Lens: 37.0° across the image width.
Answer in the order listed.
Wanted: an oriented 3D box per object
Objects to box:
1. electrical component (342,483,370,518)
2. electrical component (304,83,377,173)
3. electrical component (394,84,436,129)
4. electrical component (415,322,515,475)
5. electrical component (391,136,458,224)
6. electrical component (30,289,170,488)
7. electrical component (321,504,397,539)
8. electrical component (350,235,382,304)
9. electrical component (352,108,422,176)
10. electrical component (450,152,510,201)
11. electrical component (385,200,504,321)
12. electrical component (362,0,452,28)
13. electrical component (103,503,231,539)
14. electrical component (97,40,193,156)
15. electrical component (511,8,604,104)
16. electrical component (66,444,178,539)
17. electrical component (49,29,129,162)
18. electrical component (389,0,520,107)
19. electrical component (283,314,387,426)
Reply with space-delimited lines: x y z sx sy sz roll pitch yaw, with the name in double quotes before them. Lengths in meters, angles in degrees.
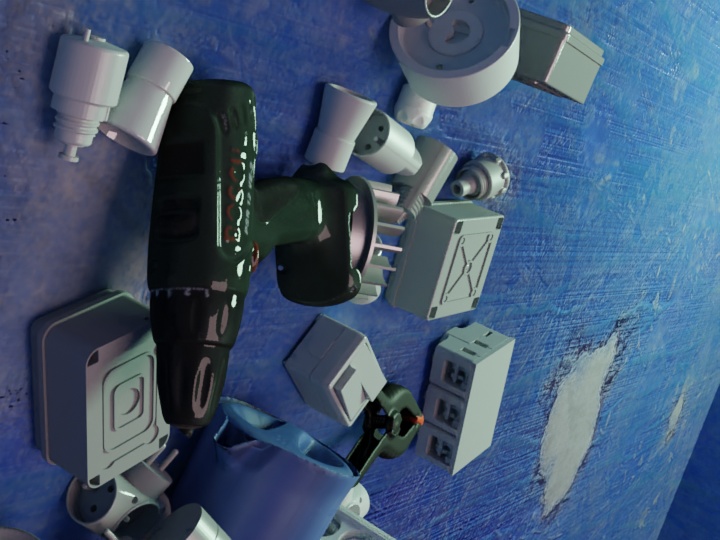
"electrical component" -0.026 0.231 1.094 0.077 0.044 0.079 -20 126 -52
"electrical component" -0.018 -0.111 0.860 0.044 0.044 0.065 -1 116 -58
"electrical component" 0.054 -0.157 0.948 0.035 0.035 0.061 16 95 -60
"electrical component" 0.117 0.146 1.245 0.089 0.062 0.150 -25 131 -49
"electrical component" 0.052 -0.079 0.994 0.081 0.043 0.043 -60 150 -10
"electrical component" -0.175 0.078 0.727 0.078 0.057 0.113 -28 133 -48
"electrical component" -0.037 0.258 1.017 0.079 0.121 0.063 -33 140 -43
"electrical component" 0.000 0.000 0.971 0.044 0.044 0.065 -47 150 -29
"electrical component" 0.024 -0.106 0.927 0.081 0.043 0.043 25 89 -60
"electrical component" 0.118 -0.090 1.092 0.062 0.048 0.048 -25 132 -40
"electrical component" 0.086 -0.012 1.084 0.109 0.056 0.108 -8 118 -56
"electrical component" 0.036 -0.215 0.833 0.043 0.077 0.079 -59 150 -13
"electrical component" -0.167 0.216 0.771 0.138 0.052 0.073 -40 111 -8
"electrical component" -0.133 -0.110 0.675 0.065 0.044 0.044 -64 151 -12
"electrical component" 0.157 -0.205 1.006 0.109 0.109 0.056 6 109 -59
"electrical component" -0.168 0.163 0.806 0.079 0.044 0.077 -49 149 -3
"electrical component" -0.163 -0.102 0.632 0.040 0.040 0.078 -3 114 -57
"electrical component" 0.083 -0.187 0.904 0.108 0.108 0.060 -57 156 -16
"electrical component" -0.018 0.098 0.992 0.061 0.061 0.096 -53 148 -22
